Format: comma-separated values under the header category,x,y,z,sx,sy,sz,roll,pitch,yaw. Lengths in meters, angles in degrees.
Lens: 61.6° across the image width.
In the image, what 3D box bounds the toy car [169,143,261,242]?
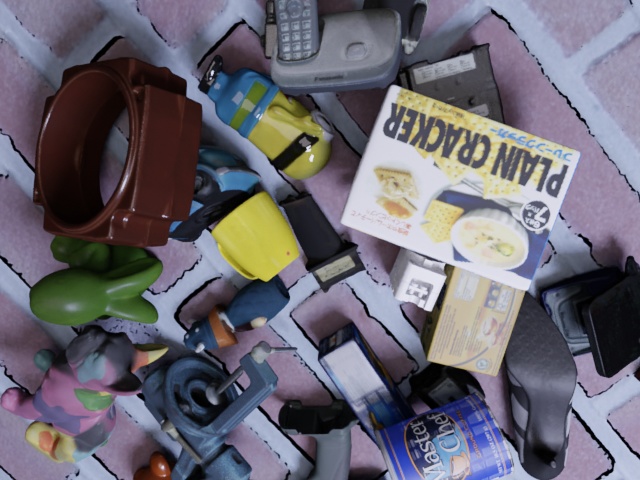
category,x,y,z,sx,sy,sz,roll,pitch,yaw
toy car,-0.162,-0.068,0.674,0.162,0.109,0.103,-34,75,21

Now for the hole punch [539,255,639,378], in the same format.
category,x,y,z,sx,sy,sz,roll,pitch,yaw
hole punch,0.360,0.100,0.696,0.116,0.092,0.142,-22,99,-20

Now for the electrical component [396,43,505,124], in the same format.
category,x,y,z,sx,sy,sz,roll,pitch,yaw
electrical component,0.157,-0.155,0.651,0.115,0.058,0.134,-12,102,8

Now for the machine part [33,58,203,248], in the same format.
category,x,y,z,sx,sy,sz,roll,pitch,yaw
machine part,-0.237,-0.096,0.613,0.201,0.087,0.201,6,87,35

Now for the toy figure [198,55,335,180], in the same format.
category,x,y,z,sx,sy,sz,roll,pitch,yaw
toy figure,-0.064,-0.147,0.654,0.180,0.082,0.089,30,122,-12

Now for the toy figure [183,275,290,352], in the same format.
category,x,y,z,sx,sy,sz,roll,pitch,yaw
toy figure,-0.113,0.105,0.723,0.154,0.064,0.057,-33,109,8

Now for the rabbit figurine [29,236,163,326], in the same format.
category,x,y,z,sx,sy,sz,roll,pitch,yaw
rabbit figurine,-0.276,0.064,0.666,0.159,0.170,0.121,8,104,2

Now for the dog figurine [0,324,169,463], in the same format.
category,x,y,z,sx,sy,sz,roll,pitch,yaw
dog figurine,-0.288,0.199,0.699,0.219,0.108,0.191,-15,114,23

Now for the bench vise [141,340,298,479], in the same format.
category,x,y,z,sx,sy,sz,roll,pitch,yaw
bench vise,-0.129,0.230,0.707,0.240,0.129,0.224,-47,68,22

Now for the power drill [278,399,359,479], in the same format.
category,x,y,z,sx,sy,sz,roll,pitch,yaw
power drill,-0.013,0.337,0.765,0.232,0.086,0.207,-4,98,5

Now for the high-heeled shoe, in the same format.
category,x,y,z,sx,sy,sz,roll,pitch,yaw
high-heeled shoe,0.294,0.199,0.735,0.086,0.145,0.248,-4,77,12

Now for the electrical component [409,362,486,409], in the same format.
category,x,y,z,sx,sy,sz,roll,pitch,yaw
electrical component,0.189,0.218,0.741,0.119,0.048,0.075,41,102,-7

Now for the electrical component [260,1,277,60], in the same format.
category,x,y,z,sx,sy,sz,roll,pitch,yaw
electrical component,-0.041,-0.242,0.659,0.063,0.021,0.094,2,104,3

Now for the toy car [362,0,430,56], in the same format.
category,x,y,z,sx,sy,sz,roll,pitch,yaw
toy car,0.099,-0.315,0.617,0.074,0.056,0.201,15,107,6

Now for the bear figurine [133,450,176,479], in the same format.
category,x,y,z,sx,sy,sz,roll,pitch,yaw
bear figurine,-0.187,0.401,0.776,0.120,0.132,0.196,-52,53,33

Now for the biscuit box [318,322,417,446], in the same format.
category,x,y,z,sx,sy,sz,roll,pitch,yaw
biscuit box,0.076,0.215,0.739,0.059,0.063,0.202,-32,100,9

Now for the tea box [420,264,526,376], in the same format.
category,x,y,z,sx,sy,sz,roll,pitch,yaw
tea box,0.201,0.080,0.698,0.098,0.068,0.169,15,105,0

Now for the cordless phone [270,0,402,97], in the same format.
category,x,y,z,sx,sy,sz,roll,pitch,yaw
cordless phone,0.015,-0.255,0.584,0.147,0.089,0.184,1,108,19

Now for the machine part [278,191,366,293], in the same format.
category,x,y,z,sx,sy,sz,roll,pitch,yaw
machine part,-0.001,-0.002,0.706,0.084,0.039,0.138,-30,102,18
